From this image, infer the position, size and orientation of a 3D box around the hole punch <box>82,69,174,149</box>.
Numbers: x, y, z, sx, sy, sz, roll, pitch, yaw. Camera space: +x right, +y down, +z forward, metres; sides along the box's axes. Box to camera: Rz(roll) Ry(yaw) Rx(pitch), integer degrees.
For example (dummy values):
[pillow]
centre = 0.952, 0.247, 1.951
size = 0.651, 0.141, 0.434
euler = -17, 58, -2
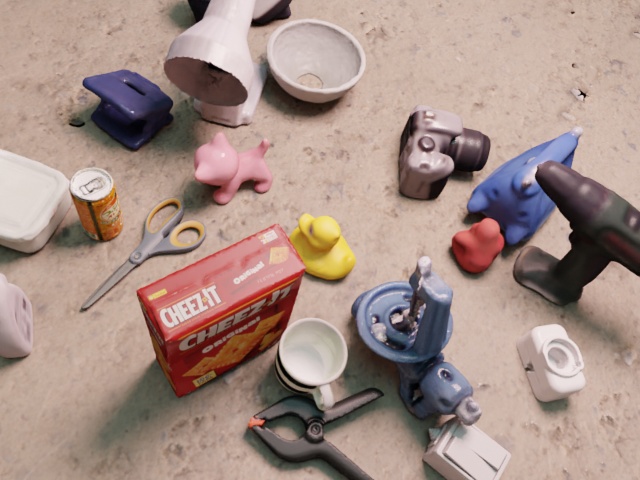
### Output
[hole punch]
centre = -0.286, -0.212, 0.862
size = 0.108, 0.091, 0.101
euler = 35, 61, 8

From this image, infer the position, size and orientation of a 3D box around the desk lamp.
[desk lamp]
centre = -0.143, -0.267, 0.850
size = 0.118, 0.213, 0.203
euler = 15, 60, -3

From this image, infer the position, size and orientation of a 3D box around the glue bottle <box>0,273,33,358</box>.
[glue bottle]
centre = -0.364, 0.073, 0.644
size = 0.037, 0.173, 0.078
euler = -6, 63, -14

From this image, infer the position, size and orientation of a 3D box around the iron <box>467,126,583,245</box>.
[iron]
centre = 0.352, -0.114, 0.908
size = 0.118, 0.141, 0.259
euler = 42, 62, 12

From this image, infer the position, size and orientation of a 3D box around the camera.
[camera]
centre = 0.203, -0.144, 0.918
size = 0.137, 0.101, 0.143
euler = 10, 60, -5

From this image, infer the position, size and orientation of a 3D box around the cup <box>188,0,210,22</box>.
[cup]
centre = -0.180, -0.404, 0.986
size = 0.092, 0.095, 0.117
euler = -34, 73, -25

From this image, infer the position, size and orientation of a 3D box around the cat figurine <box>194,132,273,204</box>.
[cat figurine]
centre = -0.128, -0.111, 0.824
size = 0.128, 0.117, 0.067
euler = -23, 68, -21

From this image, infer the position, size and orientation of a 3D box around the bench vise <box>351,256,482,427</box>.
[bench vise]
centre = 0.137, 0.114, 0.695
size = 0.207, 0.219, 0.122
euler = 38, 61, 10

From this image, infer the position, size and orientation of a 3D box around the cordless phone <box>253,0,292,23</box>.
[cordless phone]
centre = -0.097, -0.492, 0.999
size = 0.094, 0.185, 0.147
euler = -19, 67, -20

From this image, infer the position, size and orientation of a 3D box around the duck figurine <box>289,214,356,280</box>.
[duck figurine]
centre = 0.007, 0.003, 0.807
size = 0.104, 0.086, 0.078
euler = 35, 61, 9

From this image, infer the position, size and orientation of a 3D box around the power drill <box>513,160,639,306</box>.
[power drill]
centre = 0.364, 0.005, 0.807
size = 0.229, 0.208, 0.076
euler = 30, 60, 6

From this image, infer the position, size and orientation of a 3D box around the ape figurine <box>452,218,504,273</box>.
[ape figurine]
centre = 0.240, 0.001, 0.851
size = 0.078, 0.092, 0.076
euler = 19, 60, 0

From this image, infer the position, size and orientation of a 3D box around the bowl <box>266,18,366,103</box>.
[bowl]
centre = -0.010, -0.290, 0.969
size = 0.167, 0.074, 0.167
euler = 5, 61, -9
